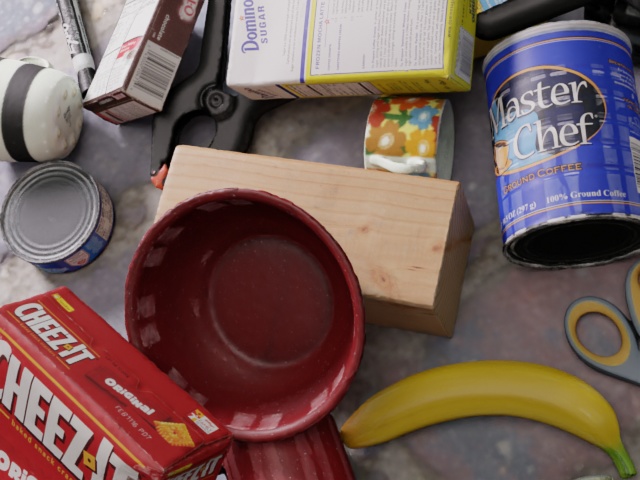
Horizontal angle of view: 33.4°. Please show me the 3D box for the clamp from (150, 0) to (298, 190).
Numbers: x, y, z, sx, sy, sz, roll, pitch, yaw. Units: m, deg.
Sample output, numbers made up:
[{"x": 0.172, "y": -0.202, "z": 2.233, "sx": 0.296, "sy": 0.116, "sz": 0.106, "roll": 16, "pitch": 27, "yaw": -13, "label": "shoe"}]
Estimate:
[{"x": -0.082, "y": -0.117, "z": 0.836, "sx": 0.171, "sy": 0.039, "sz": 0.120, "roll": -44, "pitch": 77, "yaw": -2, "label": "clamp"}]

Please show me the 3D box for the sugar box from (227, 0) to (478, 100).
[{"x": 0.022, "y": -0.151, "z": 0.762, "sx": 0.176, "sy": 0.048, "sz": 0.093, "roll": 2, "pitch": 82, "yaw": 29, "label": "sugar box"}]

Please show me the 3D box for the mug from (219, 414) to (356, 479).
[{"x": -0.029, "y": 0.166, "z": 0.702, "sx": 0.117, "sy": 0.093, "sz": 0.081, "roll": -14, "pitch": 62, "yaw": -10, "label": "mug"}]

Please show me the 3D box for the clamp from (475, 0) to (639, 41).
[{"x": 0.211, "y": -0.191, "z": 0.731, "sx": 0.210, "sy": 0.036, "sz": 0.164, "roll": 22, "pitch": 87, "yaw": 20, "label": "clamp"}]

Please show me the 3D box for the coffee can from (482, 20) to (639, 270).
[{"x": 0.168, "y": -0.062, "z": 0.724, "sx": 0.103, "sy": 0.102, "sz": 0.140, "roll": -7, "pitch": 70, "yaw": 12, "label": "coffee can"}]

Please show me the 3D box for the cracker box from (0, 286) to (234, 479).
[{"x": -0.166, "y": 0.166, "z": 0.696, "sx": 0.164, "sy": 0.071, "sz": 0.214, "roll": 36, "pitch": 120, "yaw": 23, "label": "cracker box"}]

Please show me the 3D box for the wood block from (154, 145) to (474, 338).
[{"x": -0.005, "y": 0.000, "z": 0.756, "sx": 0.206, "sy": 0.090, "sz": 0.090, "roll": 9, "pitch": 74, "yaw": 18, "label": "wood block"}]

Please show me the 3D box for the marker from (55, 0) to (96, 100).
[{"x": -0.206, "y": -0.168, "z": 0.906, "sx": 0.020, "sy": 0.020, "sz": 0.121, "roll": -22, "pitch": 68, "yaw": 6, "label": "marker"}]

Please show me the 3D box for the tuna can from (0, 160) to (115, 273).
[{"x": -0.207, "y": -0.017, "z": 0.846, "sx": 0.086, "sy": 0.033, "sz": 0.086, "roll": -5, "pitch": 70, "yaw": 13, "label": "tuna can"}]

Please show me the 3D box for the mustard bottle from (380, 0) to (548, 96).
[{"x": 0.116, "y": -0.182, "z": 0.803, "sx": 0.191, "sy": 0.058, "sz": 0.096, "roll": -25, "pitch": 66, "yaw": 6, "label": "mustard bottle"}]

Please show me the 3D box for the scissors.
[{"x": 0.219, "y": 0.109, "z": 0.699, "sx": 0.096, "sy": 0.016, "sz": 0.202, "roll": -11, "pitch": 69, "yaw": 13, "label": "scissors"}]

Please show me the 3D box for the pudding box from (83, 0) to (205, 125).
[{"x": -0.139, "y": -0.153, "z": 0.848, "sx": 0.090, "sy": 0.039, "sz": 0.113, "roll": -4, "pitch": 62, "yaw": 58, "label": "pudding box"}]

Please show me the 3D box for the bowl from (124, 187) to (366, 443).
[{"x": -0.041, "y": 0.044, "z": 0.682, "sx": 0.162, "sy": 0.055, "sz": 0.162, "roll": 3, "pitch": 99, "yaw": 19, "label": "bowl"}]

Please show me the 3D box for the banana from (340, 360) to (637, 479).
[{"x": 0.111, "y": 0.114, "z": 0.714, "sx": 0.198, "sy": 0.037, "sz": 0.069, "roll": 3, "pitch": 71, "yaw": 16, "label": "banana"}]
